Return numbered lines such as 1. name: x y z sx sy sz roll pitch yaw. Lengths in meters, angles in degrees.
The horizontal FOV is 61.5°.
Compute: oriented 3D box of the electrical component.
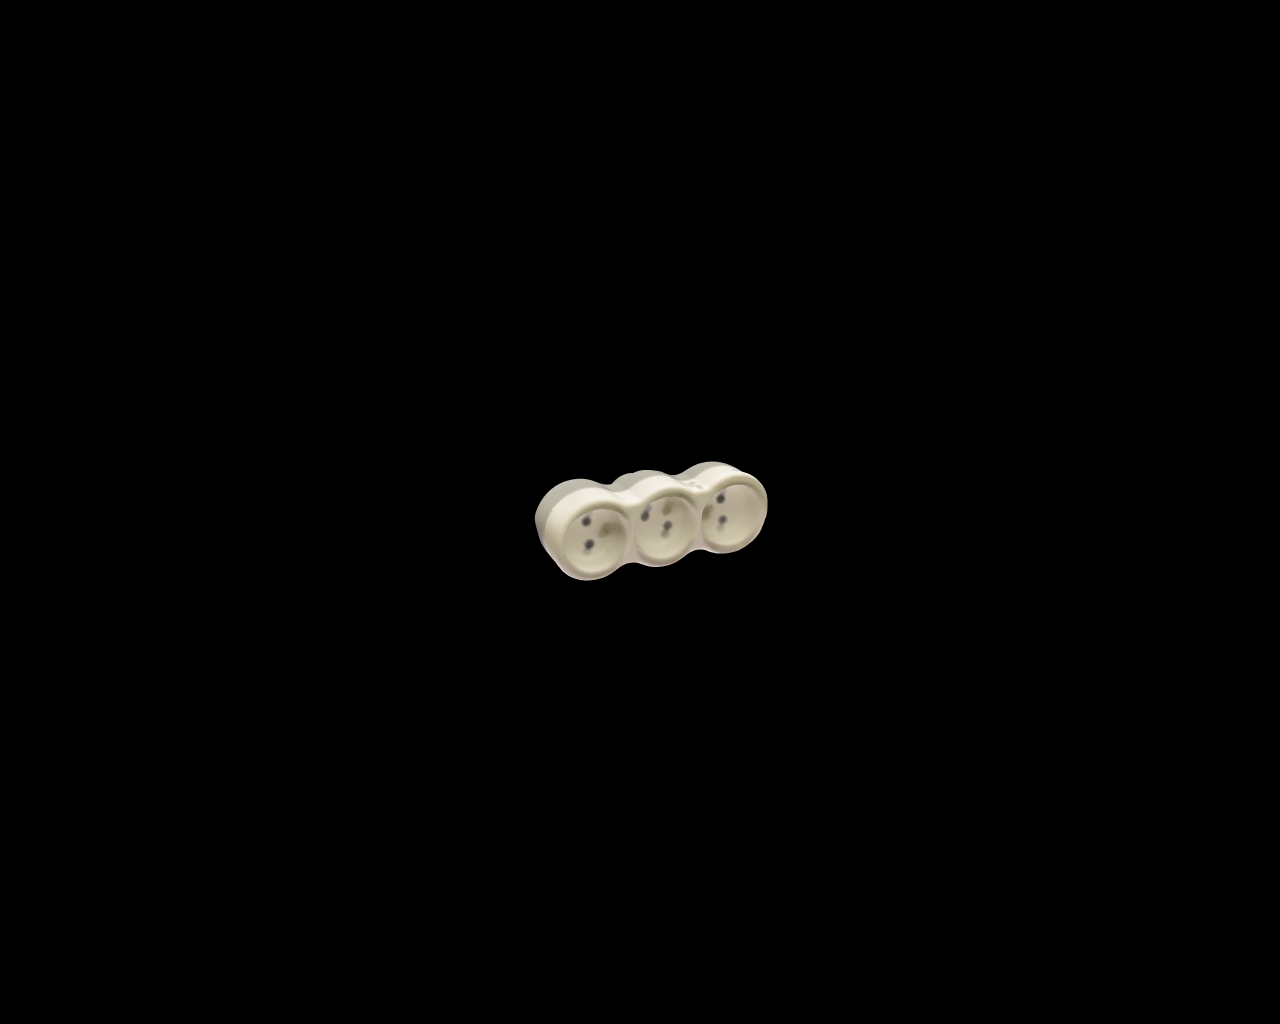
1. electrical component: 0.001 -0.003 0.650 0.138 0.052 0.074 -10 24 -22
